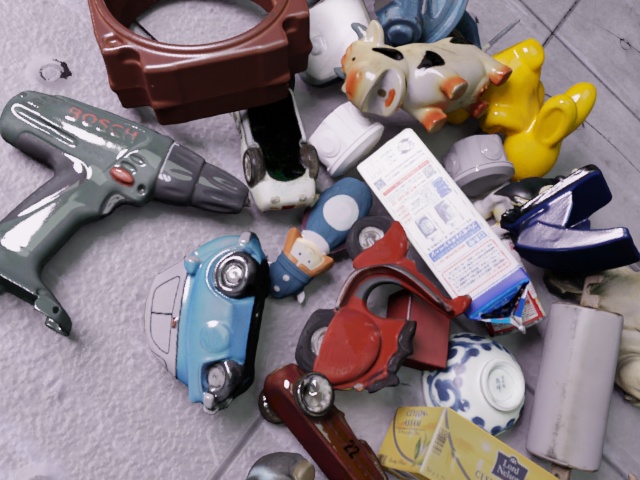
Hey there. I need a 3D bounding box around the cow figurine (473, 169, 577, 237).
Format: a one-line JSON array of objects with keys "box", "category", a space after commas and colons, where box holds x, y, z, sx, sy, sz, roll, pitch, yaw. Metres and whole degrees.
[{"box": [0.284, -0.050, 0.671, 0.167, 0.098, 0.068, -13, 72, -24], "category": "cow figurine"}]

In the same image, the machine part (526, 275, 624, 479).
[{"box": [0.281, 0.158, 0.593, 0.079, 0.079, 0.243, 14, 83, -17], "category": "machine part"}]

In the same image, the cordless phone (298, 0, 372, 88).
[{"box": [0.026, -0.272, 0.593, 0.089, 0.184, 0.146, -18, 81, -30], "category": "cordless phone"}]

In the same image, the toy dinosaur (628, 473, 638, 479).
[{"box": [0.131, 0.399, 0.434, 0.471, 0.105, 0.198, -38, 86, -9], "category": "toy dinosaur"}]

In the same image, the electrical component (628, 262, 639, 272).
[{"box": [0.370, 0.012, 0.702, 0.094, 0.063, 0.021, 42, 59, -4], "category": "electrical component"}]

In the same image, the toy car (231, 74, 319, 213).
[{"box": [-0.055, -0.123, 0.578, 0.073, 0.056, 0.202, -8, 66, -17], "category": "toy car"}]

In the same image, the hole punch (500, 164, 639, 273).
[{"box": [0.275, -0.004, 0.584, 0.142, 0.116, 0.092, 21, 43, -52], "category": "hole punch"}]

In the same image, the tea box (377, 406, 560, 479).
[{"box": [0.153, 0.235, 0.530, 0.169, 0.098, 0.068, 34, 65, -10], "category": "tea box"}]

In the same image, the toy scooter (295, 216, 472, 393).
[{"box": [0.065, 0.074, 0.521, 0.135, 0.075, 0.184, 23, 82, 18], "category": "toy scooter"}]

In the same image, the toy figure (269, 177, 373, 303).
[{"box": [-0.003, -0.002, 0.569, 0.064, 0.057, 0.154, 27, 63, 24], "category": "toy figure"}]

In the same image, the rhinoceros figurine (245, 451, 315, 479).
[{"box": [-0.075, 0.246, 0.435, 0.190, 0.112, 0.073, -36, 117, -39], "category": "rhinoceros figurine"}]

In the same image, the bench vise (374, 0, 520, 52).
[{"box": [0.140, -0.314, 0.691, 0.240, 0.129, 0.224, 24, 51, -37], "category": "bench vise"}]

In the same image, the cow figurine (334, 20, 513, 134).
[{"box": [0.104, -0.181, 0.585, 0.195, 0.085, 0.127, -23, 60, -38], "category": "cow figurine"}]

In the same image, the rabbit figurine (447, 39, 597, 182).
[{"box": [0.259, -0.158, 0.681, 0.122, 0.162, 0.173, -31, 104, -39], "category": "rabbit figurine"}]

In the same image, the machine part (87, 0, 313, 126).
[{"box": [-0.121, -0.226, 0.538, 0.201, 0.087, 0.201, -15, 67, -11], "category": "machine part"}]

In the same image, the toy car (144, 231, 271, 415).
[{"box": [-0.105, 0.069, 0.489, 0.103, 0.109, 0.161, 9, 81, 5], "category": "toy car"}]

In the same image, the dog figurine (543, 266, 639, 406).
[{"box": [0.355, 0.099, 0.670, 0.191, 0.121, 0.172, 26, 103, 24], "category": "dog figurine"}]

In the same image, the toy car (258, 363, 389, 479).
[{"box": [0.022, 0.197, 0.494, 0.202, 0.089, 0.053, 51, 50, 0], "category": "toy car"}]

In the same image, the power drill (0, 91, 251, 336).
[{"box": [-0.201, -0.022, 0.484, 0.232, 0.086, 0.207, 30, 69, -9], "category": "power drill"}]
